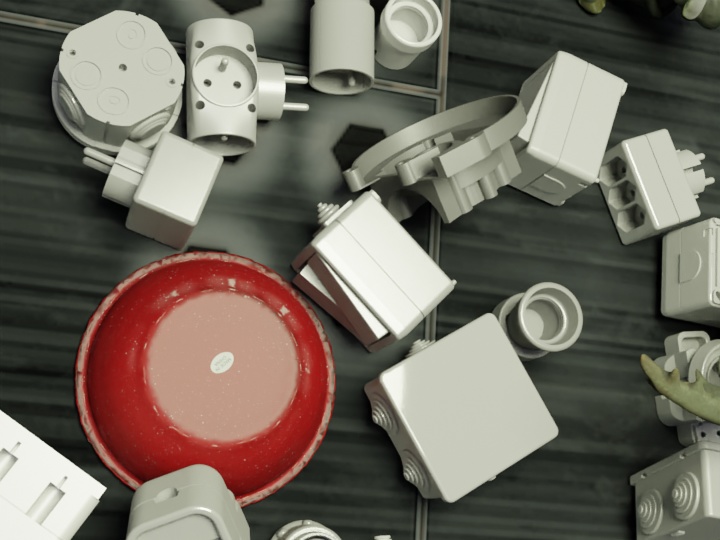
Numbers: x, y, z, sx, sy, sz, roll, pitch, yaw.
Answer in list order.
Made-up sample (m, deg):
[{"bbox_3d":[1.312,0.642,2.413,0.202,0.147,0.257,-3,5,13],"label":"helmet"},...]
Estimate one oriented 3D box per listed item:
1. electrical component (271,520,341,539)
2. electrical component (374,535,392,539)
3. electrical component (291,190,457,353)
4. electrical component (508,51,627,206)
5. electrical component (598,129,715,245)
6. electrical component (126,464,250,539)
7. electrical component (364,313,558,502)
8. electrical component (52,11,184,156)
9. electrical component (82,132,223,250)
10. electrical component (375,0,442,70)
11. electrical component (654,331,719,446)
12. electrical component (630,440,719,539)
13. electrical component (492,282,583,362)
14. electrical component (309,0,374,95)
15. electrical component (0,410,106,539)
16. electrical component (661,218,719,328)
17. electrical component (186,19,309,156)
[{"bbox_3d":[-0.027,0.170,0.627,0.048,0.062,0.048,4,76,-16],"label":"electrical component"},{"bbox_3d":[0.017,0.200,0.643,0.043,0.043,0.081,-1,78,-17],"label":"electrical component"},{"bbox_3d":[0.000,0.000,0.675,0.061,0.062,0.096,-43,92,-21],"label":"electrical component"},{"bbox_3d":[0.135,-0.103,0.740,0.061,0.062,0.096,23,72,-11],"label":"electrical component"},{"bbox_3d":[0.217,-0.063,0.763,0.077,0.047,0.065,-17,83,-20],"label":"electrical component"},{"bbox_3d":[-0.089,0.160,0.598,0.054,0.059,0.095,-20,109,-1],"label":"electrical component"},{"bbox_3d":[0.061,0.088,0.680,0.100,0.048,0.099,-28,86,-21],"label":"electrical component"},{"bbox_3d":[-0.148,-0.115,0.663,0.080,0.051,0.080,4,76,-16],"label":"electrical component"},{"bbox_3d":[-0.130,-0.054,0.647,0.077,0.066,0.047,23,73,-11],"label":"electrical component"},{"bbox_3d":[0.029,-0.161,0.730,0.040,0.046,0.040,4,76,-16],"label":"electrical component"},{"bbox_3d":[0.239,0.078,0.731,0.058,0.057,0.078,-1,78,-17],"label":"electrical component"},{"bbox_3d":[0.234,0.152,0.691,0.100,0.099,0.048,13,61,-13],"label":"electrical component"},{"bbox_3d":[0.113,0.035,0.704,0.045,0.055,0.045,4,76,-16],"label":"electrical component"},{"bbox_3d":[-0.012,-0.163,0.719,0.043,0.043,0.081,4,76,-16],"label":"electrical component"},{"bbox_3d":[-0.189,0.114,0.544,0.089,0.150,0.061,38,69,-5],"label":"electrical component"},{"bbox_3d":[0.263,0.008,0.756,0.096,0.061,0.061,12,74,-22],"label":"electrical component"},{"bbox_3d":[-0.072,-0.115,0.690,0.079,0.044,0.077,1,77,-16],"label":"electrical component"}]
